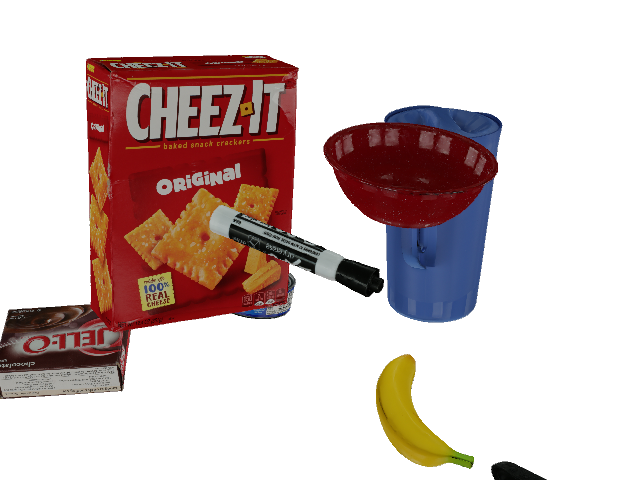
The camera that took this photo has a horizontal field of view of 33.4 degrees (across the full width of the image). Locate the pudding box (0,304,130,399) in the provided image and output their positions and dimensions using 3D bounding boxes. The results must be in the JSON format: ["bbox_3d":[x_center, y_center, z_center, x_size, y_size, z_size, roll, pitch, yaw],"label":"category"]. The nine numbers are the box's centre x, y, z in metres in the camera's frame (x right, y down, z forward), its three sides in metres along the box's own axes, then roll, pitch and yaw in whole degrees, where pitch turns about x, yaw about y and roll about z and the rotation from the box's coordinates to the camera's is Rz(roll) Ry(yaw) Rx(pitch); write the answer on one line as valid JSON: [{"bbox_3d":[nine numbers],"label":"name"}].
[{"bbox_3d":[-0.232,0.099,0.967,0.113,0.039,0.090,-5,33,-2],"label":"pudding box"}]

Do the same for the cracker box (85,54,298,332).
[{"bbox_3d":[-0.106,-0.042,0.886,0.163,0.214,0.072,-7,20,-28],"label":"cracker box"}]

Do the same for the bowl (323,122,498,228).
[{"bbox_3d":[0.081,-0.056,0.993,0.162,0.055,0.162,4,27,-2],"label":"bowl"}]

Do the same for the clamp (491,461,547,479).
[{"bbox_3d":[0.218,0.241,0.832,0.210,0.036,0.164,0,33,26],"label":"clamp"}]

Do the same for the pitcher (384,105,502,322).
[{"bbox_3d":[0.132,-0.027,1.246,0.149,0.243,0.145,-8,24,-21],"label":"pitcher"}]

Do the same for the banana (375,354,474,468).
[{"bbox_3d":[0.091,0.176,1.097,0.069,0.037,0.198,10,24,-20],"label":"banana"}]

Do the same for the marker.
[{"bbox_3d":[-0.015,0.007,0.671,0.121,0.020,0.020,22,8,21],"label":"marker"}]

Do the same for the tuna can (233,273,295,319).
[{"bbox_3d":[-0.071,0.051,1.126,0.086,0.034,0.086,9,18,-3],"label":"tuna can"}]
